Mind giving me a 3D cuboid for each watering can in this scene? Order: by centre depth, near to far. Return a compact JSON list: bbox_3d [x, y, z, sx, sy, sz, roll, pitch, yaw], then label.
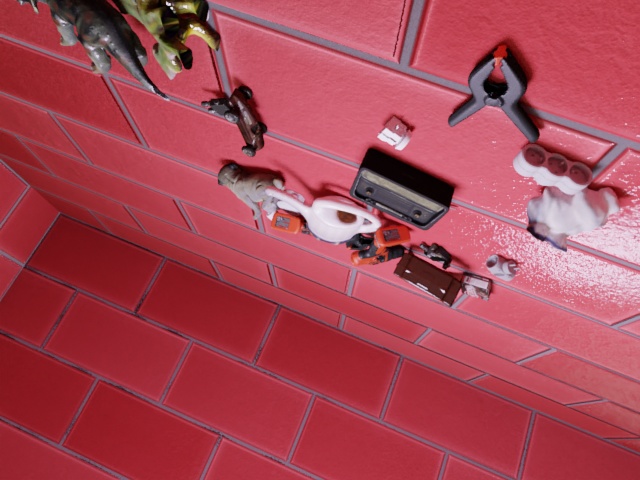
[{"bbox_3d":[0.005,-0.076,1.512,0.347,0.106,0.221,15,160,-4],"label":"watering can"}]

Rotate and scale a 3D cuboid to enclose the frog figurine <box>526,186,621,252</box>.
[{"bbox_3d":[0.508,-0.064,1.042,0.137,0.125,0.157,36,121,-9],"label":"frog figurine"}]

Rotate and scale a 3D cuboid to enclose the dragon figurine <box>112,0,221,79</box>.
[{"bbox_3d":[-0.339,-0.452,0.991,0.244,0.124,0.402,26,162,20],"label":"dragon figurine"}]
